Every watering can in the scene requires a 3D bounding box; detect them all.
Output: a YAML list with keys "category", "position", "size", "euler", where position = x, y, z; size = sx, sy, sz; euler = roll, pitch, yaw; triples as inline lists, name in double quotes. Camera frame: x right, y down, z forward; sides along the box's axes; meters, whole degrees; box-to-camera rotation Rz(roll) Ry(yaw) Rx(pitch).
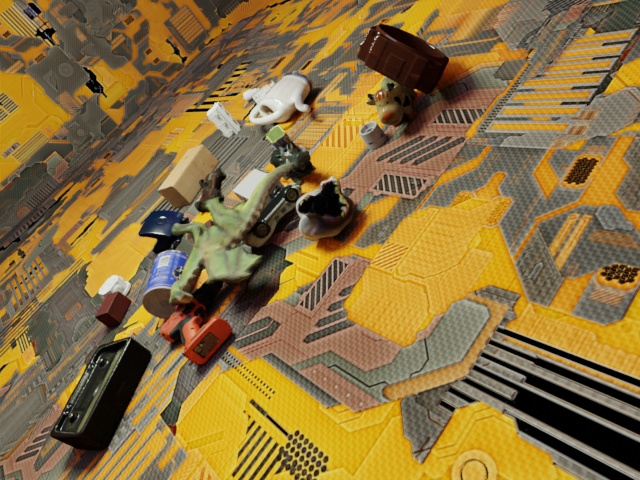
- category: "watering can"
  position: [-0.098, -0.461, 1.691]
  size: [0.348, 0.102, 0.228]
  euler: [6, 53, 48]

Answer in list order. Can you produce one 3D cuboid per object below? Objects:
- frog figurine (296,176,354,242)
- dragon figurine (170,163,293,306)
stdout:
- category: "frog figurine"
  position: [0.003, -0.057, 1.132]
  size: [0.139, 0.122, 0.157]
  euler: [-63, 2, -19]
- category: "dragon figurine"
  position: [-0.192, 0.002, 1.165]
  size: [0.409, 0.120, 0.248]
  euler: [-37, 50, 4]
